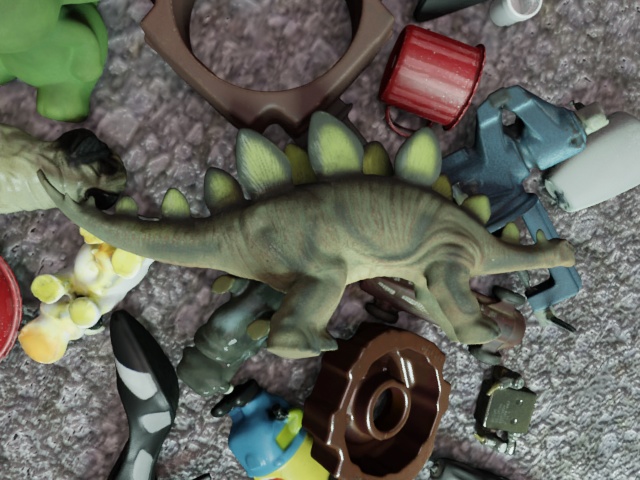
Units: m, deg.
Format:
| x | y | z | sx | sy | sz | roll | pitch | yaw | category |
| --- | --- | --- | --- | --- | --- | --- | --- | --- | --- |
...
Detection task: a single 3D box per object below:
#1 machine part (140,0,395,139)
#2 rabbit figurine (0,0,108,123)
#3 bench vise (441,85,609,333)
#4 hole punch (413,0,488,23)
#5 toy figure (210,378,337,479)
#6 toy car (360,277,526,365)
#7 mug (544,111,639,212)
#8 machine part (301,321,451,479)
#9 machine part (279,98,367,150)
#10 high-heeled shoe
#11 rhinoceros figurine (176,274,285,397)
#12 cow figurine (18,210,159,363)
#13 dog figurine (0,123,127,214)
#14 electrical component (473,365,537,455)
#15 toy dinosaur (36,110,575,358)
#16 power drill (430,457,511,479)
| x | y | z | sx | sy | sz | roll | pitch | yaw | category |
| --- | --- | --- | --- | --- | --- | --- | --- | --- | --- |
| -0.048 | -0.214 | 0.512 | 0.201 | 0.087 | 0.201 | 42 | 88 | 0 | machine part |
| -0.234 | -0.185 | 0.455 | 0.121 | 0.170 | 0.159 | 39 | 90 | -12 | rabbit figurine |
| 0.205 | -0.028 | 0.554 | 0.224 | 0.129 | 0.240 | -28 | 93 | 13 | bench vise |
| 0.143 | -0.295 | 0.538 | 0.142 | 0.116 | 0.092 | -18 | 91 | -8 | hole punch |
| -0.037 | 0.230 | 0.578 | 0.089 | 0.082 | 0.180 | -35 | 95 | -31 | toy figure |
| 0.143 | 0.073 | 0.607 | 0.202 | 0.053 | 0.089 | 23 | 95 | -12 | toy car |
| 0.305 | -0.090 | 0.604 | 0.107 | 0.081 | 0.109 | -38 | 85 | 6 | mug |
| 0.062 | 0.173 | 0.569 | 0.179 | 0.056 | 0.179 | -6 | 100 | -37 | machine part |
| 0.028 | -0.096 | 0.576 | 0.084 | 0.039 | 0.139 | -43 | 99 | -8 | machine part |
| -0.208 | 0.198 | 0.542 | 0.145 | 0.086 | 0.248 | -21 | 106 | -9 | high-heeled shoe |
| -0.070 | 0.072 | 0.547 | 0.073 | 0.112 | 0.190 | 39 | 75 | 10 | rhinoceros figurine |
| -0.223 | 0.043 | 0.528 | 0.068 | 0.098 | 0.167 | 43 | 103 | -2 | cow figurine |
| -0.301 | -0.070 | 0.507 | 0.190 | 0.173 | 0.121 | 9 | 103 | -45 | dog figurine |
| 0.217 | 0.203 | 0.635 | 0.078 | 0.045 | 0.102 | 19 | 93 | -10 | electrical component |
| -0.001 | -0.001 | 0.461 | 0.472 | 0.105 | 0.198 | -1 | 78 | -7 | toy dinosaur |
| 0.193 | 0.382 | 0.641 | 0.232 | 0.086 | 0.207 | 25 | 84 | -14 | power drill |
